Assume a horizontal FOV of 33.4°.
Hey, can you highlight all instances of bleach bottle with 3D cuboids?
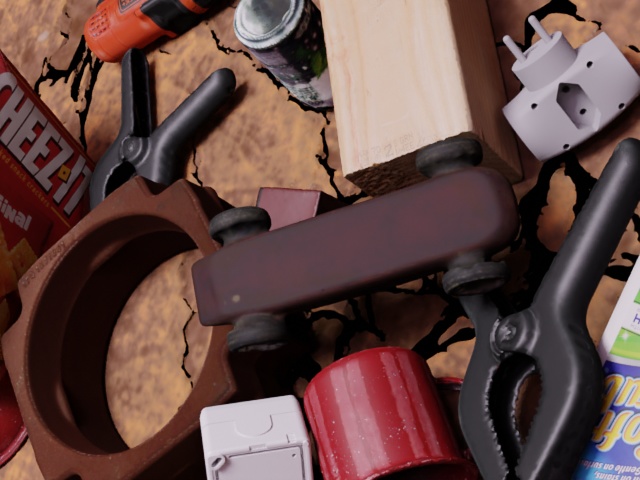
[{"bbox_3d":[0.179,0.111,0.563,0.103,0.068,0.251,23,89,43],"label":"bleach bottle"}]

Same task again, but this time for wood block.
[{"bbox_3d":[0.061,-0.131,0.710,0.090,0.090,0.206,-19,63,26],"label":"wood block"}]

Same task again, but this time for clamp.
[{"bbox_3d":[-0.131,-0.072,0.849,0.120,0.039,0.171,7,81,41],"label":"clamp"},{"bbox_3d":[0.123,0.049,0.591,0.165,0.036,0.210,-34,42,43],"label":"clamp"}]

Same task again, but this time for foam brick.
[{"bbox_3d":[-0.005,0.001,0.715,0.051,0.078,0.053,5,78,34],"label":"foam brick"}]

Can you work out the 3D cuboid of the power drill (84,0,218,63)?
[{"bbox_3d":[-0.134,-0.263,0.907,0.185,0.057,0.188,-26,60,24],"label":"power drill"}]

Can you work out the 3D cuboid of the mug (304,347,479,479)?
[{"bbox_3d":[0.049,0.115,0.639,0.117,0.093,0.081,-14,56,-5],"label":"mug"}]

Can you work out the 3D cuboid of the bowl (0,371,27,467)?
[{"bbox_3d":[-0.301,0.114,0.884,0.162,0.055,0.162,-12,68,30],"label":"bowl"}]

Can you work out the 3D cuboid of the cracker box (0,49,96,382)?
[{"bbox_3d":[-0.265,-0.013,0.801,0.072,0.164,0.213,4,57,29],"label":"cracker box"}]
